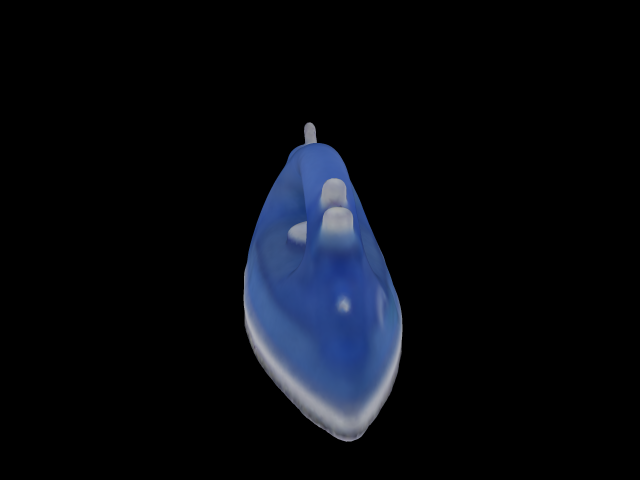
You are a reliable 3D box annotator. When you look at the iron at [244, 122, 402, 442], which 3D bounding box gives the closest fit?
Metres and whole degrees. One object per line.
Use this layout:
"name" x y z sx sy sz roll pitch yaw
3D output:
"iron" 0.004 0.001 0.400 0.118 0.141 0.258 -2 18 -7
